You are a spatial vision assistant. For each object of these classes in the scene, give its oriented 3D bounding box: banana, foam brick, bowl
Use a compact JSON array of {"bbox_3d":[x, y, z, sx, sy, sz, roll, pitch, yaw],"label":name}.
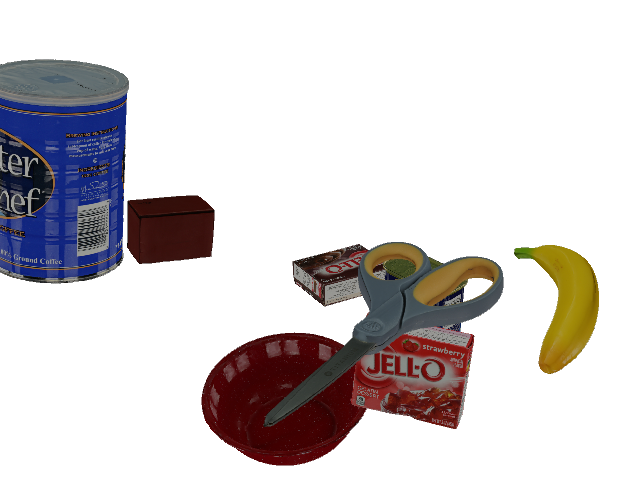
[{"bbox_3d":[0.229,0.056,1.006,0.070,0.037,0.197,-27,25,17],"label":"banana"},{"bbox_3d":[-0.152,-0.012,1.077,0.078,0.051,0.053,-6,21,-22],"label":"foam brick"},{"bbox_3d":[-0.030,0.162,1.023,0.162,0.055,0.162,-4,37,3],"label":"bowl"}]

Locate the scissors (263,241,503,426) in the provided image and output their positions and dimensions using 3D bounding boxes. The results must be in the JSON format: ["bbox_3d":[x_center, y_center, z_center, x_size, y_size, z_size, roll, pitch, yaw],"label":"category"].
[{"bbox_3d":[0.021,0.044,0.611,0.201,0.016,0.096,-21,35,-34],"label":"scissors"}]

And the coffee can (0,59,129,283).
[{"bbox_3d":[-0.195,-0.053,0.788,0.103,0.140,0.103,5,23,-2],"label":"coffee can"}]

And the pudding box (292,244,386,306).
[{"bbox_3d":[0.031,0.047,1.474,0.113,0.039,0.090,-16,26,-24],"label":"pudding box"}]

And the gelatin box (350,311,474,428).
[{"bbox_3d":[0.072,0.103,0.843,0.089,0.073,0.030,11,23,14],"label":"gelatin box"}]

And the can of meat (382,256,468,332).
[{"bbox_3d":[0.121,0.071,1.259,0.057,0.084,0.102,-26,38,-38],"label":"can of meat"}]
